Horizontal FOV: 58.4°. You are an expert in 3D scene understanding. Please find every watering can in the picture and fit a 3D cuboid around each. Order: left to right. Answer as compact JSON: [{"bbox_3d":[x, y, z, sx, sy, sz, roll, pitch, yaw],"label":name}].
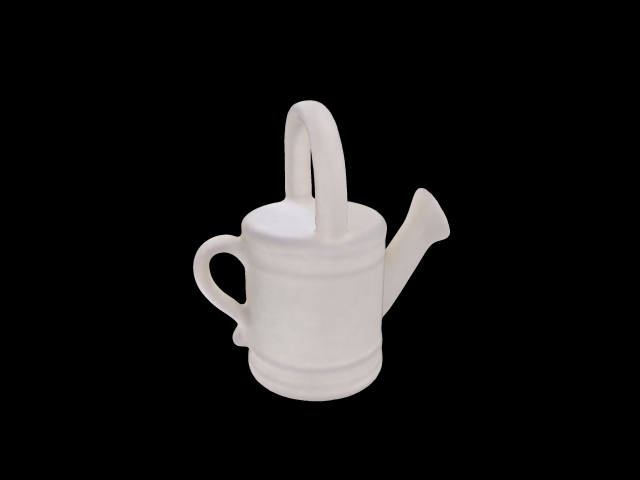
[{"bbox_3d":[0.003,0.001,0.402,0.173,0.194,0.100,-14,25,-34],"label":"watering can"}]
